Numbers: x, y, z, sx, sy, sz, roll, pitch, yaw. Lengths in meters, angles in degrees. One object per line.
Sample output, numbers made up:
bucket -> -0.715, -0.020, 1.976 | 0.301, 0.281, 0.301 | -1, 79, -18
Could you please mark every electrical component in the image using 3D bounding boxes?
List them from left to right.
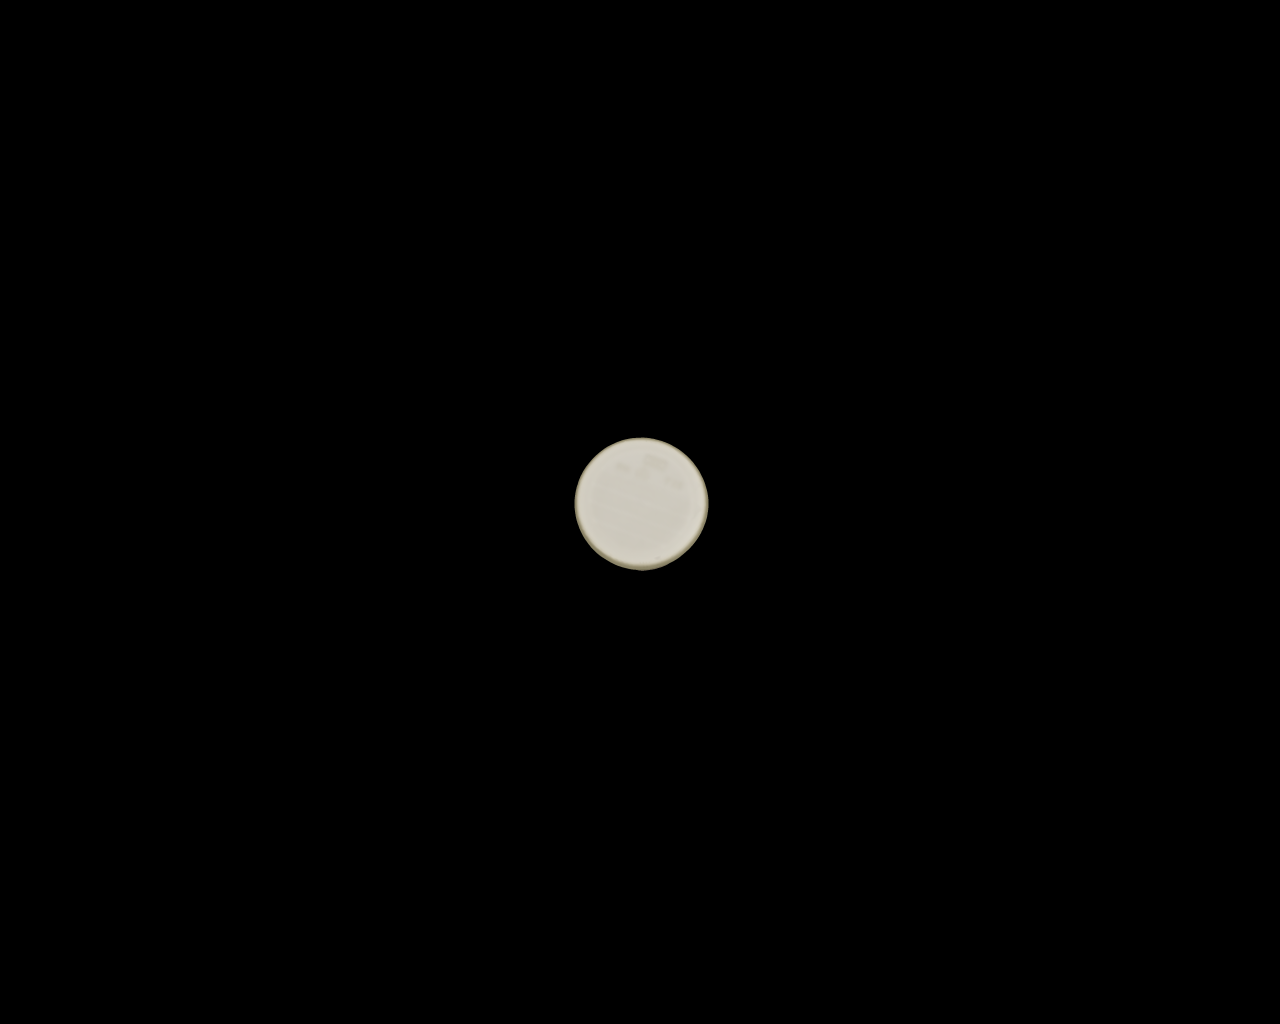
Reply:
electrical component -> 0.001, -0.003, 0.650 | 0.080, 0.080, 0.051 | 0, -9, 0
